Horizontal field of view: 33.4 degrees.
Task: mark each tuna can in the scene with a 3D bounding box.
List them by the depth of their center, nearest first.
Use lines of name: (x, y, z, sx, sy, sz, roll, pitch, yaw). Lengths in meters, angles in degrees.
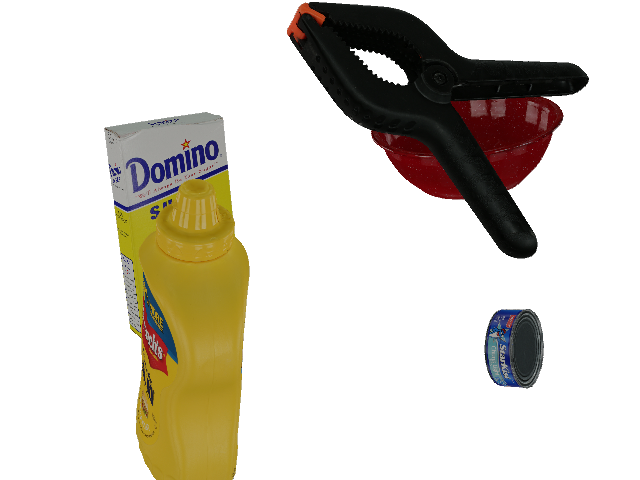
tuna can: (0.211, 0.117, 1.163, 0.034, 0.086, 0.086, -1, -1, 34)

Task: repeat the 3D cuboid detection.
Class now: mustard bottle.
mustard bottle: (-0.072, 0.050, 0.598, 0.058, 0.192, 0.096, -6, 38, -18)

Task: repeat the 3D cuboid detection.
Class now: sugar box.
sugar box: (-0.120, -0.013, 0.889, 0.093, 0.176, 0.048, -13, 20, -26)

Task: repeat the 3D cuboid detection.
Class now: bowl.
bowl: (0.127, -0.078, 0.913, 0.162, 0.055, 0.162, -8, 24, 3)

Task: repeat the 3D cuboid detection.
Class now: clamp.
clamp: (0.073, -0.087, 0.694, 0.210, 0.164, 0.036, 22, -32, -10)
